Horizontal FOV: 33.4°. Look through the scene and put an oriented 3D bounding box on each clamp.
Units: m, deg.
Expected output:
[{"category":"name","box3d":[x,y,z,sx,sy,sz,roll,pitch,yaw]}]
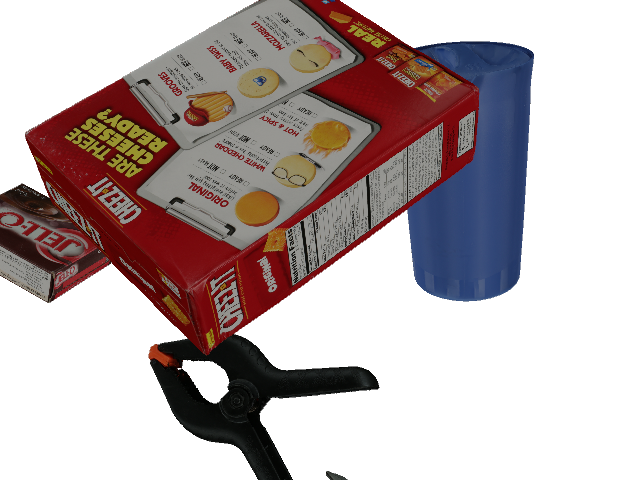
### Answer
[{"category":"clamp","box3d":[-0.053,0.128,0.769,0.172,0.120,0.039,16,-11,22]}]

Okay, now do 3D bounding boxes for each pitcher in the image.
[{"category":"pitcher","box3d":[0.146,-0.073,1.058,0.149,0.243,0.145,-14,25,-22]}]

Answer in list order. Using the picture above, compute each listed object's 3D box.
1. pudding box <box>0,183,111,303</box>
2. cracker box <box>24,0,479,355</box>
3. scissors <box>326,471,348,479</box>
[{"category":"pudding box","box3d":[-0.252,0.001,0.942,0.114,0.039,0.089,25,31,17]},{"category":"cracker box","box3d":[-0.037,-0.054,0.638,0.213,0.072,0.164,-36,55,-22]},{"category":"scissors","box3d":[0.084,0.163,0.515,0.096,0.016,0.202,-2,23,-24]}]
